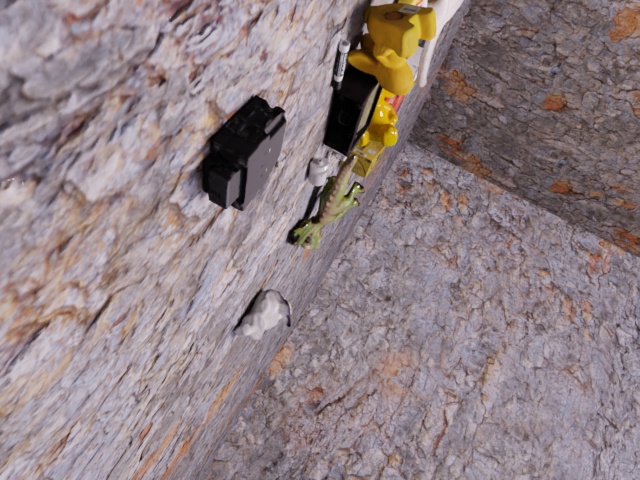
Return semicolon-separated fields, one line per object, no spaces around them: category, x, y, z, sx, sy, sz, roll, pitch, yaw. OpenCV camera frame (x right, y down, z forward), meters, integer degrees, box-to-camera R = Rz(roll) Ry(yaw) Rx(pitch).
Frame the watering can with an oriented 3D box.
watering can;0.303;-0.595;1.343;0.228;0.104;0.339;-48;147;-37

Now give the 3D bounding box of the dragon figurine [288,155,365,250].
dragon figurine;0.004;-0.073;1.450;0.246;0.123;0.403;-51;169;-18

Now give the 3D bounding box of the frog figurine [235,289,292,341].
frog figurine;-0.165;0.209;1.411;0.160;0.124;0.135;-18;162;-22
